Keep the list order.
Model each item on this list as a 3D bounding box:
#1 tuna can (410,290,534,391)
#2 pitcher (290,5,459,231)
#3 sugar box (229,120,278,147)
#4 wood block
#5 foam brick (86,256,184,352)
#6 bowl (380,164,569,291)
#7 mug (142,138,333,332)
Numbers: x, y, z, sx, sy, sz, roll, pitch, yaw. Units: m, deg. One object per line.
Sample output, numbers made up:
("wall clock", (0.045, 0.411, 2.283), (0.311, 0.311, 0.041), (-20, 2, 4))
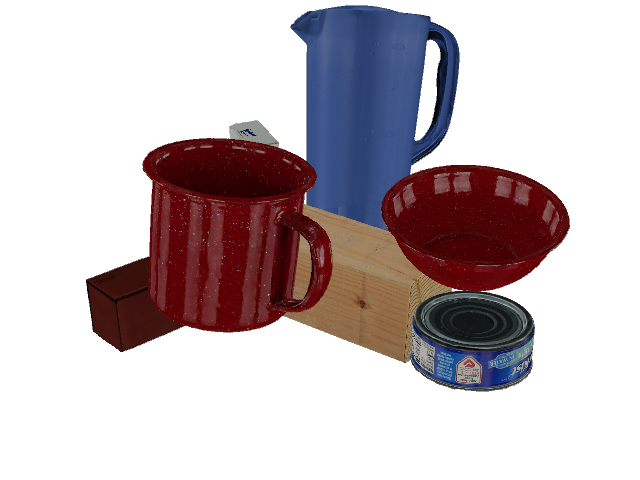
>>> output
("tuna can", (0.106, 0.068, 0.744), (0.086, 0.034, 0.086), (0, 25, 0))
("pitcher", (0.055, -0.129, 1.155), (0.149, 0.243, 0.144), (8, 11, 26))
("sugar box", (-0.080, -0.050, 1.316), (0.048, 0.176, 0.093), (-11, 26, -15))
("wood block", (0.022, 0.037, 1.084), (0.206, 0.091, 0.090), (19, 31, 30))
("foam brick", (-0.155, 0.052, 0.923), (0.078, 0.051, 0.053), (-22, 30, -34))
("bowl", (0.132, -0.004, 0.933), (0.162, 0.055, 0.162), (0, 34, 0))
("mug", (-0.042, 0.001, 0.580), (0.117, 0.081, 0.093), (21, 28, 29))
